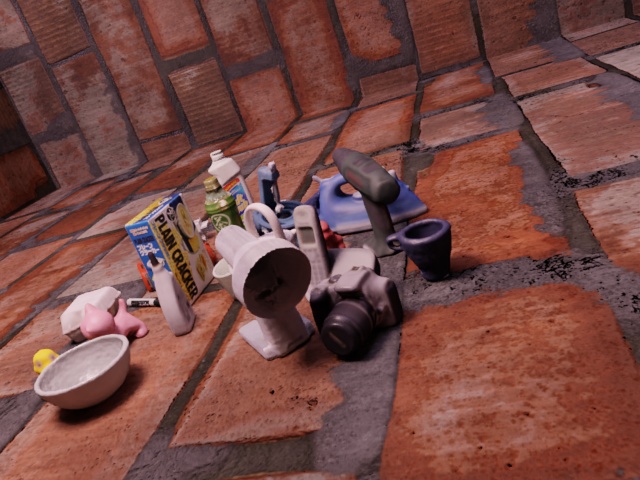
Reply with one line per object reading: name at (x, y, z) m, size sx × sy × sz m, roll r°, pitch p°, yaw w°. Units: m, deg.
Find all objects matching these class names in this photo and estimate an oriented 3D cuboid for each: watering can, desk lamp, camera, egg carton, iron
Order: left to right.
egg carton at (-0.513, 0.165, 1.294) m, size 0.107 × 0.069 × 0.150 m, roll -17°, pitch 21°, yaw 6°
desk lamp at (-0.091, 0.082, 0.924) m, size 0.118 × 0.214 × 0.202 m, roll -29°, pitch 23°, yaw -23°
watering can at (-0.097, 0.022, 1.105) m, size 0.100 × 0.194 × 0.173 m, roll -8°, pitch 24°, yaw 28°
camera at (0.039, 0.110, 0.899) m, size 0.142 × 0.101 × 0.137 m, roll -6°, pitch 25°, yaw 32°
iron at (0.107, -0.106, 1.318) m, size 0.257 × 0.142 × 0.119 m, roll -10°, pitch 23°, yaw 23°

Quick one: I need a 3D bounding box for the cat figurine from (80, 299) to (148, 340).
cat figurine at (-0.419, 0.168, 1.135) m, size 0.067 × 0.118 × 0.128 m, roll -8°, pitch 24°, yaw 27°

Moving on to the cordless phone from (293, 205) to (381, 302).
cordless phone at (0.024, 0.024, 1.006) m, size 0.147 × 0.185 × 0.094 m, roll -4°, pitch 26°, yaw 35°

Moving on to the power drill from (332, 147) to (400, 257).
power drill at (0.101, -0.079, 1.163) m, size 0.076 × 0.209 × 0.229 m, roll -25°, pitch 22°, yaw -13°

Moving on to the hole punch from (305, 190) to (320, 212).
hole punch at (0.010, -0.105, 1.472) m, size 0.100 × 0.091 × 0.109 m, roll 4°, pitch 31°, yaw 46°

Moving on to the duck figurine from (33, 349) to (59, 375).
duck figurine at (-0.501, 0.242, 1.070) m, size 0.078 × 0.086 × 0.104 m, roll -30°, pitch 23°, yaw -25°

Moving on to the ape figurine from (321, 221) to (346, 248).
ape figurine at (0.011, 0.004, 1.198) m, size 0.078 × 0.092 × 0.076 m, roll -23°, pitch 21°, yaw -10°

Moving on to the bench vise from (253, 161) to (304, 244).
bench vise at (-0.119, -0.069, 1.314) m, size 0.206 × 0.220 × 0.122 m, roll -7°, pitch 24°, yaw 29°

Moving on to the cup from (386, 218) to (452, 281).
cup at (0.179, 0.023, 0.999) m, size 0.117 × 0.095 × 0.092 m, roll -9°, pitch 23°, yaw 25°

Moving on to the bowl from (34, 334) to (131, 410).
bowl at (-0.398, 0.241, 0.997) m, size 0.167 × 0.075 × 0.167 m, roll -17°, pitch 21°, yaw 7°

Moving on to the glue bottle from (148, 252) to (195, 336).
glue bottle at (-0.296, 0.098, 1.121) m, size 0.037 × 0.173 × 0.078 m, roll -18°, pitch 21°, yaw 5°
